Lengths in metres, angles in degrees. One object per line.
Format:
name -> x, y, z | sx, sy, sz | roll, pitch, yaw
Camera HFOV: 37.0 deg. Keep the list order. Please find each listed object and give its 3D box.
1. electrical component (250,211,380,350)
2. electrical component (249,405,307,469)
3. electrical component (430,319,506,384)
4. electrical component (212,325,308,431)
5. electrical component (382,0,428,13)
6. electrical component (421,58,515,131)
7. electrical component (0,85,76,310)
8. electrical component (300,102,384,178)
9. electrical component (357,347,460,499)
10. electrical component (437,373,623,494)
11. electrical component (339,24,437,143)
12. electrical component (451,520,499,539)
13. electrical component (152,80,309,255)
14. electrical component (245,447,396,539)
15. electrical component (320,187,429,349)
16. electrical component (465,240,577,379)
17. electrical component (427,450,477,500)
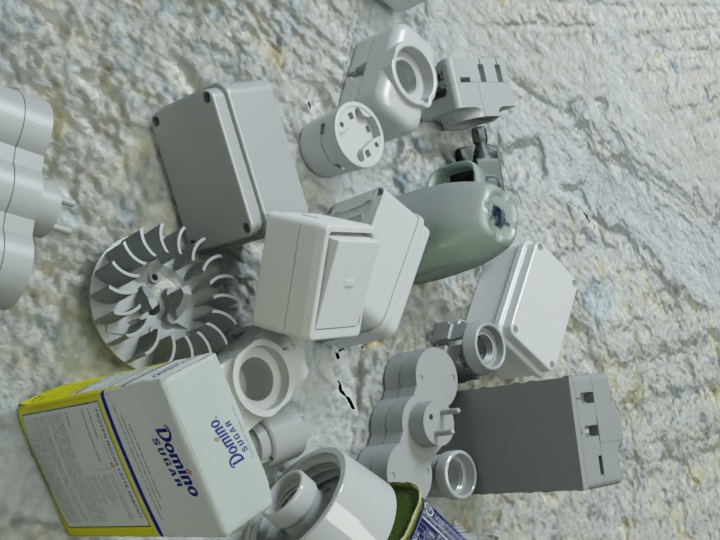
electrical component -> -0.030, 0.011, 0.748 | 0.062, 0.061, 0.096 | -1, 102, -56
electrical component -> -0.074, 0.124, 0.776 | 0.078, 0.040, 0.040 | -13, 89, -46
electrical component -> 0.094, 0.070, 0.944 | 0.048, 0.055, 0.066 | 37, 56, -32
electrical component -> -0.085, 0.079, 0.765 | 0.089, 0.056, 0.050 | -41, 109, -42
electrical component -> 0.039, -0.293, 0.978 | 0.062, 0.061, 0.096 | 31, 59, -36
electrical component -> 0.099, -0.165, 1.013 | 0.089, 0.050, 0.055 | -10, 87, -46
electrical component -> -0.212, -0.042, 0.673 | 0.074, 0.052, 0.138 | 18, 67, -41
electrical component -> -0.016, -0.105, 0.886 | 0.055, 0.047, 0.055 | 13, 71, -42
electrical component -> 0.051, 0.126, 0.875 | 0.052, 0.074, 0.138 | 39, 55, -31
electrical component -> 0.139, 0.139, 0.904 | 0.062, 0.150, 0.089 | 2, 79, -43
electrical component -> 0.027, -0.162, 0.934 | 0.054, 0.059, 0.095 | 34, 58, -34
electrical component -> 0.077, 0.256, 0.882 | 0.062, 0.061, 0.096 | 11, 64, -43
electrical component -> -0.095, -0.074, 0.779 | 0.057, 0.078, 0.113 | -19, 94, -48
electrical component -> -0.034, 0.175, 0.759 | 0.060, 0.108, 0.108 | 45, 52, -20
electrical component -> 0.000, 0.000, 0.854 | 0.057, 0.078, 0.113 | 39, 55, -28
electrical component -> 0.152, 0.038, 1.009 | 0.078, 0.057, 0.113 | 42, 53, -29
electrical component -> 0.068, 0.172, 0.900 | 0.040, 0.046, 0.040 | 13, 70, -42
